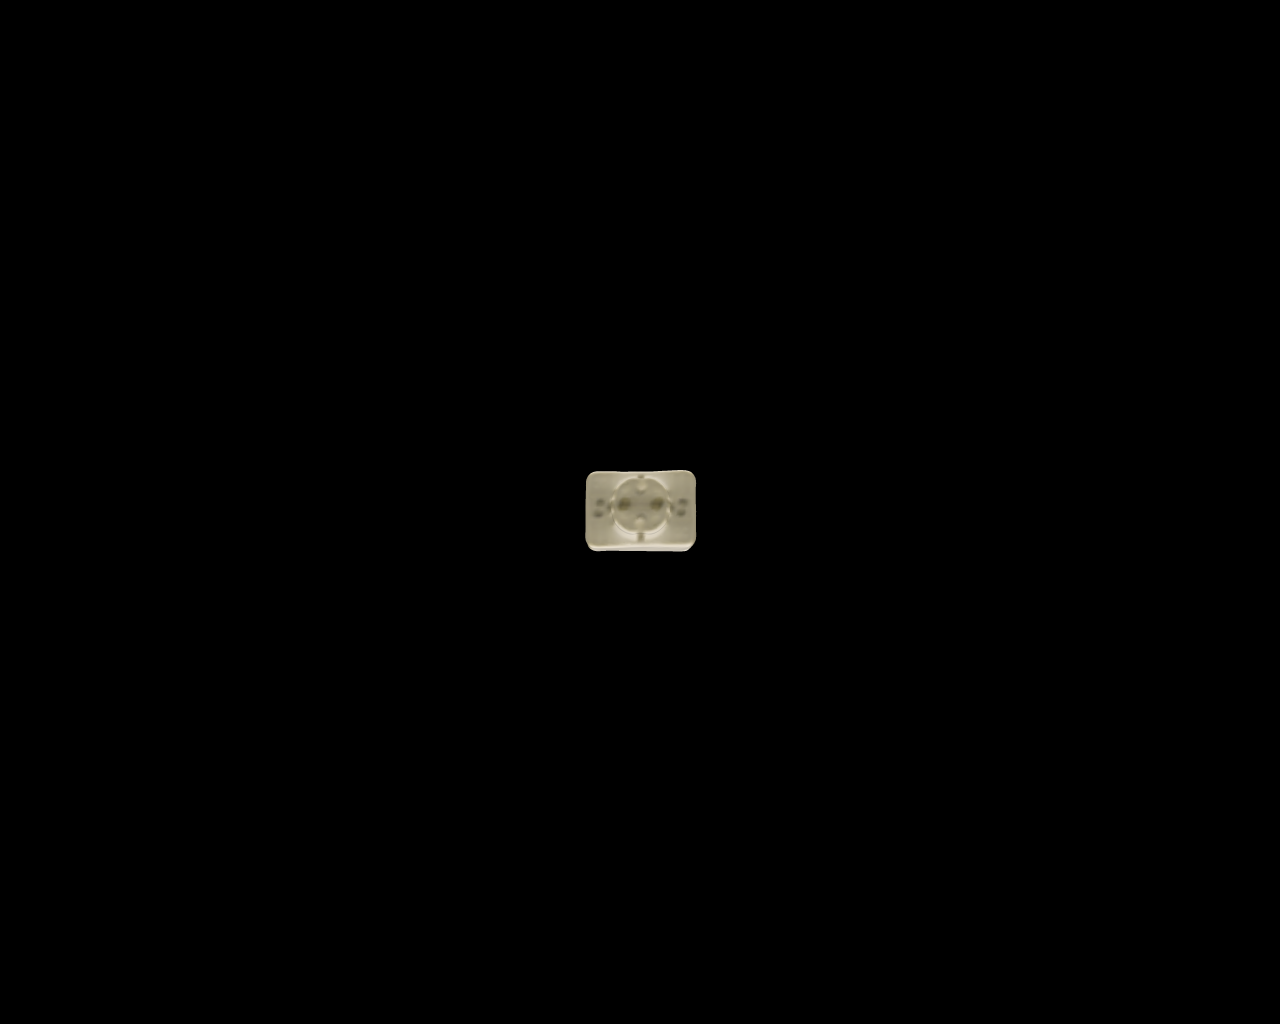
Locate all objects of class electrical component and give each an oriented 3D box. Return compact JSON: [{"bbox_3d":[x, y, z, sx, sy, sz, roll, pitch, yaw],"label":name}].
[{"bbox_3d":[0.001,-0.003,0.650,0.066,0.047,0.076,0,-7,0],"label":"electrical component"}]
